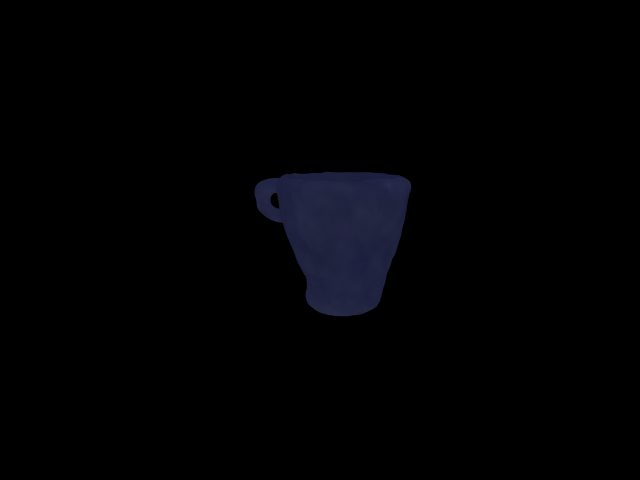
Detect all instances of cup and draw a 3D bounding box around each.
[{"bbox_3d":[0.004,0.001,0.400,0.117,0.095,0.092,5,11,28],"label":"cup"}]
